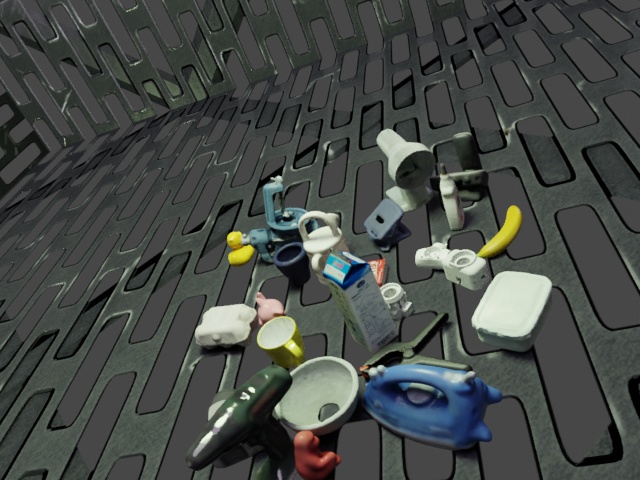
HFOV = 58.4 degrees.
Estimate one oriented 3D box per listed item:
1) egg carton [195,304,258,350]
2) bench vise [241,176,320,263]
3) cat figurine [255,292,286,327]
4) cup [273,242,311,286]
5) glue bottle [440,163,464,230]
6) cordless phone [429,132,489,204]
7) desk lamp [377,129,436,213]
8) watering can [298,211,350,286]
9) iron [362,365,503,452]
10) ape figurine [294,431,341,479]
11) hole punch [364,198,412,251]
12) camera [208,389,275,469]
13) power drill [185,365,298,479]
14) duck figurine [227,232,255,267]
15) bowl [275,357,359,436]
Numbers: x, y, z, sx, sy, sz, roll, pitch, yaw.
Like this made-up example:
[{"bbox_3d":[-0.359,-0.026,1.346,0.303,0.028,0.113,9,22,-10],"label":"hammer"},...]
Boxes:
[{"bbox_3d":[-0.224,0.211,1.372,0.150,0.069,0.107,-9,35,22],"label":"egg carton"},{"bbox_3d":[-0.121,-0.051,1.547,0.208,0.220,0.121,-34,33,-15],"label":"bench vise"},{"bbox_3d":[-0.116,0.166,1.321,0.067,0.118,0.127,-29,32,-8],"label":"cat figurine"},{"bbox_3d":[-0.051,0.060,1.456,0.118,0.095,0.091,-33,33,-14],"label":"cup"},{"bbox_3d":[0.316,-0.112,1.394,0.037,0.173,0.078,-11,34,21],"label":"glue bottle"},{"bbox_3d":[0.350,-0.194,1.481,0.147,0.185,0.094,-7,36,25],"label":"cordless phone"},{"bbox_3d":[0.224,-0.182,1.520,0.118,0.214,0.202,-28,32,-6],"label":"desk lamp"},{"bbox_3d":[0.011,0.005,1.402,0.101,0.194,0.172,-19,32,7],"label":"watering can"},{"bbox_3d":[0.166,0.260,0.976,0.257,0.142,0.119,-1,39,32],"label":"iron"},{"bbox_3d":[-0.015,0.365,0.986,0.076,0.092,0.077,-33,33,-14],"label":"ape figurine"},{"bbox_3d":[0.167,-0.040,1.465,0.101,0.091,0.108,-29,32,-8],"label":"hole punch"},{"bbox_3d":[-0.162,0.342,1.108,0.143,0.101,0.136,-24,32,0],"label":"camera"},{"bbox_3d":[-0.108,0.339,0.975,0.075,0.209,0.230,3,41,36],"label":"power drill"},{"bbox_3d":[-0.238,0.020,1.646,0.077,0.086,0.104,-13,33,16],"label":"duck figurine"},{"bbox_3d":[0.004,0.306,1.077,0.167,0.075,0.167,-17,33,11],"label":"bowl"}]
